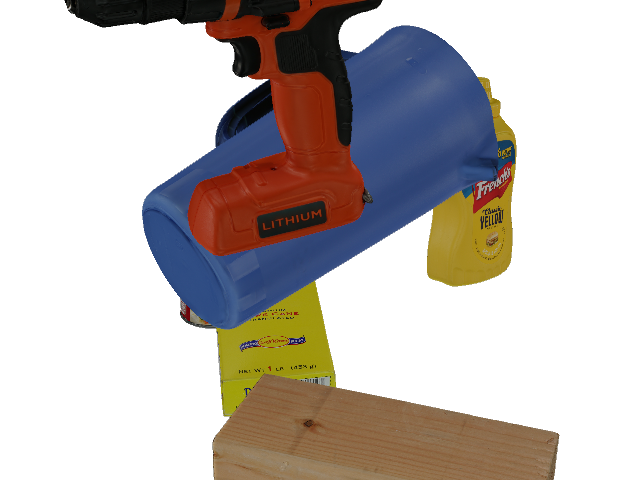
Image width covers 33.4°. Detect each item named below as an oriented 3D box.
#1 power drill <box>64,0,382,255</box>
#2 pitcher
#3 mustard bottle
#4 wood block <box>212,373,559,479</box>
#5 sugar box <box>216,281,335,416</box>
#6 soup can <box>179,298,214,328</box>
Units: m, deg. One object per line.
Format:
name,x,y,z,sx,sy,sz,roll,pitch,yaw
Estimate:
power drill,-0.040,-0.085,0.579,0.184,0.188,0.057,-13,39,-18
pitcher,-0.008,-0.049,0.763,0.242,0.145,0.149,-33,10,-24
mustard bottle,0.145,-0.058,1.010,0.096,0.192,0.058,-16,24,-38
wood block,0.043,0.163,0.699,0.206,0.090,0.090,9,27,18
sugar box,-0.044,0.074,0.921,0.093,0.048,0.176,-4,36,-7
soup can,-0.115,0.032,1.124,0.068,0.102,0.068,2,23,-1
